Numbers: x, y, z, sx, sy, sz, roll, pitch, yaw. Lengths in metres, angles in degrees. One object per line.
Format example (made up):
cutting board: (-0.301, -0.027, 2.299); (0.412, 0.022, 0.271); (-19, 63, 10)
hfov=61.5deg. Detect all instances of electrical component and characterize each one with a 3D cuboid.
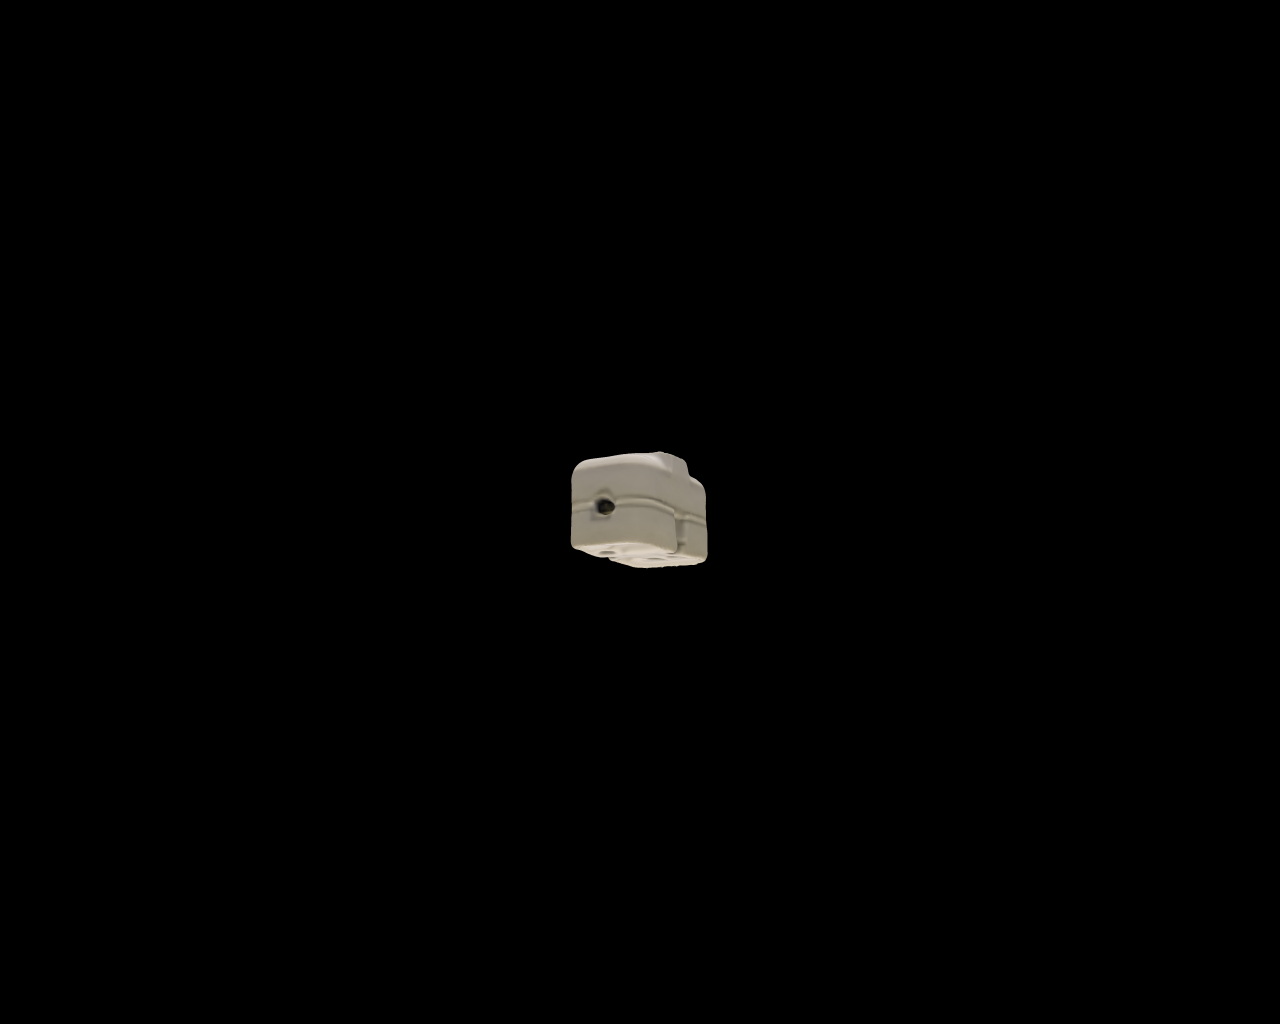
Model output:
electrical component: (0.001, -0.003, 0.650); (0.054, 0.059, 0.095); (-6, -13, 27)
